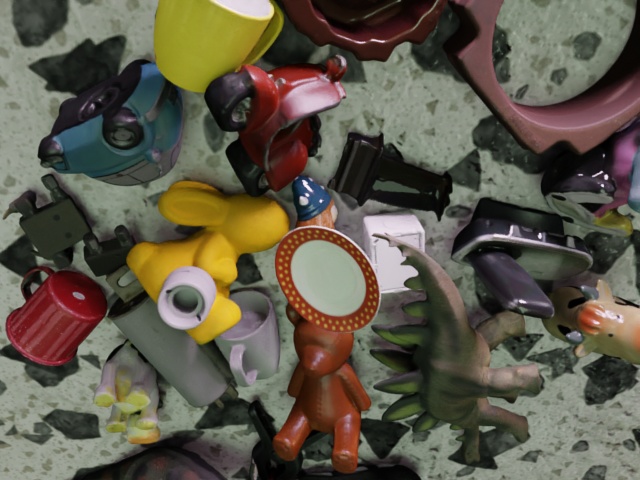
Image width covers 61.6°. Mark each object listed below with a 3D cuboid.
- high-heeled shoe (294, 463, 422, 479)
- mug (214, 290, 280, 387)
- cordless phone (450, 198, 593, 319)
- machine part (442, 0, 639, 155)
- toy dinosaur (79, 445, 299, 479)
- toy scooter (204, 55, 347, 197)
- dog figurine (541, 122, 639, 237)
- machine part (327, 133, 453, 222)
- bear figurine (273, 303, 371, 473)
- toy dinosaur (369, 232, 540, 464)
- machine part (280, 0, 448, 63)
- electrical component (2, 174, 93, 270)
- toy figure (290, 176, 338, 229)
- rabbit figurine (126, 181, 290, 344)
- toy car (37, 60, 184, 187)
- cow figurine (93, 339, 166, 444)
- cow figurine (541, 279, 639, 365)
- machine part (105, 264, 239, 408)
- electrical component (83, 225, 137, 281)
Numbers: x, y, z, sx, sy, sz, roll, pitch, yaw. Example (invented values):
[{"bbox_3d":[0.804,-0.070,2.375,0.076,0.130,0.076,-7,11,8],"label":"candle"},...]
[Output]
[{"bbox_3d":[0.041,0.413,0.863,0.249,0.086,0.145,-32,147,34],"label":"high-heeled shoe"},{"bbox_3d":[-0.086,0.136,0.679,0.081,0.110,0.107,-12,130,6],"label":"mug"},{"bbox_3d":[0.234,0.033,0.581,0.147,0.184,0.088,12,113,-7],"label":"cordless phone"},{"bbox_3d":[0.237,-0.200,0.512,0.201,0.087,0.201,-41,113,19],"label":"machine part"},{"bbox_3d":[-0.204,0.375,0.787,0.405,0.131,0.192,20,84,14],"label":"toy dinosaur"},{"bbox_3d":[-0.033,-0.118,0.533,0.135,0.075,0.183,-31,161,-10],"label":"toy scooter"},{"bbox_3d":[0.358,-0.109,0.556,0.108,0.192,0.219,36,83,-37],"label":"dog figurine"},{"bbox_3d":[0.085,-0.069,0.607,0.139,0.039,0.084,19,111,-9],"label":"machine part"},{"bbox_3d":[0.003,0.180,0.689,0.120,0.132,0.195,7,126,15],"label":"bear figurine"},{"bbox_3d":[0.164,0.157,0.672,0.199,0.105,0.470,-10,128,7],"label":"toy dinosaur"},{"bbox_3d":[0.044,-0.249,0.473,0.179,0.056,0.179,-11,133,-12],"label":"machine part"},{"bbox_3d":[-0.315,-0.018,0.626,0.078,0.045,0.102,-37,119,-14],"label":"electrical component"},{"bbox_3d":[-0.003,-0.002,0.627,0.058,0.064,0.154,-21,118,-30],"label":"toy figure"},{"bbox_3d":[-0.120,0.004,0.617,0.173,0.122,0.162,-36,104,2],"label":"rabbit figurine"},{"bbox_3d":[-0.198,-0.103,0.550,0.162,0.109,0.102,-20,135,19],"label":"toy car"},{"bbox_3d":[-0.251,0.208,0.728,0.068,0.098,0.167,-1,137,-7],"label":"cow figurine"},{"bbox_3d":[0.318,0.092,0.614,0.127,0.195,0.085,17,91,-4],"label":"cow figurine"},{"bbox_3d":[-0.186,0.132,0.686,0.079,0.079,0.243,-27,116,13],"label":"machine part"},{"bbox_3d":[-0.244,0.019,0.643,0.063,0.021,0.093,-14,145,-10],"label":"electrical component"}]
